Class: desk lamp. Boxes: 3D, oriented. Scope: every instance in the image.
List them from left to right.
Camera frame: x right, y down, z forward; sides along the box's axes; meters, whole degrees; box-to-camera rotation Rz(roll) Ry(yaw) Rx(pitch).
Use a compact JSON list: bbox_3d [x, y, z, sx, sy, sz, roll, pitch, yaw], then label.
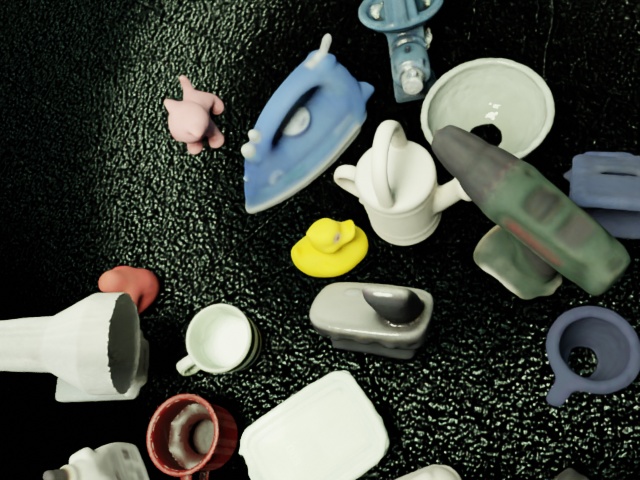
[{"bbox_3d":[-0.299,0.144,0.718,0.203,0.214,0.118,-8,67,13],"label":"desk lamp"}]

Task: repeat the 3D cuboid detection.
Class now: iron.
[{"bbox_3d":[-0.041,-0.162,0.810,0.118,0.142,0.258,35,81,25],"label":"iron"}]

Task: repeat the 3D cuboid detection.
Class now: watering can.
[{"bbox_3d":[0.102,-0.074,0.705,0.172,0.194,0.101,-11,66,11],"label":"watering can"}]

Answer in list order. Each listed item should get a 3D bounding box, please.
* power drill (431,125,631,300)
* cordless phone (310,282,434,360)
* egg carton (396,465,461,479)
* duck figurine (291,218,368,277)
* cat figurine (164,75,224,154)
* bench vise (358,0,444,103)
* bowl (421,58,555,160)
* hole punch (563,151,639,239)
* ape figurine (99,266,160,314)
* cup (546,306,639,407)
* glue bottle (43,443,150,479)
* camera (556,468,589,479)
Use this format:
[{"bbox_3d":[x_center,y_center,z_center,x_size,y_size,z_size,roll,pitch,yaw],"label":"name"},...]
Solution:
[{"bbox_3d":[0.221,-0.014,0.640,0.229,0.209,0.076,40,83,25],"label":"power drill"},{"bbox_3d":[0.053,0.073,0.664,0.147,0.185,0.094,1,69,16],"label":"cordless phone"},{"bbox_3d":[0.098,0.315,0.619,0.150,0.069,0.107,-28,64,3],"label":"egg carton"},{"bbox_3d":[0.007,0.003,0.761,0.104,0.086,0.077,-17,65,9],"label":"duck figurine"},{"bbox_3d":[-0.197,-0.193,0.879,0.067,0.118,0.128,-13,66,10],"label":"cat figurine"},{"bbox_3d":[0.123,-0.310,0.780,0.121,0.220,0.207,-26,64,5],"label":"bench vise"},{"bbox_3d":[0.223,-0.156,0.771,0.167,0.075,0.167,-5,67,13],"label":"bowl"},{"bbox_3d":[0.353,-0.064,0.689,0.108,0.091,0.101,6,71,18],"label":"hole punch"},{"bbox_3d":[-0.277,0.066,0.811,0.076,0.092,0.077,-18,65,8],"label":"ape figurine"},{"bbox_3d":[0.284,0.137,0.625,0.091,0.095,0.118,36,82,25],"label":"cup"},{"bbox_3d":[-0.265,0.278,0.677,0.037,0.173,0.078,-31,64,2],"label":"glue bottle"},{"bbox_3d":[0.290,0.287,0.560,0.143,0.101,0.136,-41,64,-3],"label":"camera"}]
